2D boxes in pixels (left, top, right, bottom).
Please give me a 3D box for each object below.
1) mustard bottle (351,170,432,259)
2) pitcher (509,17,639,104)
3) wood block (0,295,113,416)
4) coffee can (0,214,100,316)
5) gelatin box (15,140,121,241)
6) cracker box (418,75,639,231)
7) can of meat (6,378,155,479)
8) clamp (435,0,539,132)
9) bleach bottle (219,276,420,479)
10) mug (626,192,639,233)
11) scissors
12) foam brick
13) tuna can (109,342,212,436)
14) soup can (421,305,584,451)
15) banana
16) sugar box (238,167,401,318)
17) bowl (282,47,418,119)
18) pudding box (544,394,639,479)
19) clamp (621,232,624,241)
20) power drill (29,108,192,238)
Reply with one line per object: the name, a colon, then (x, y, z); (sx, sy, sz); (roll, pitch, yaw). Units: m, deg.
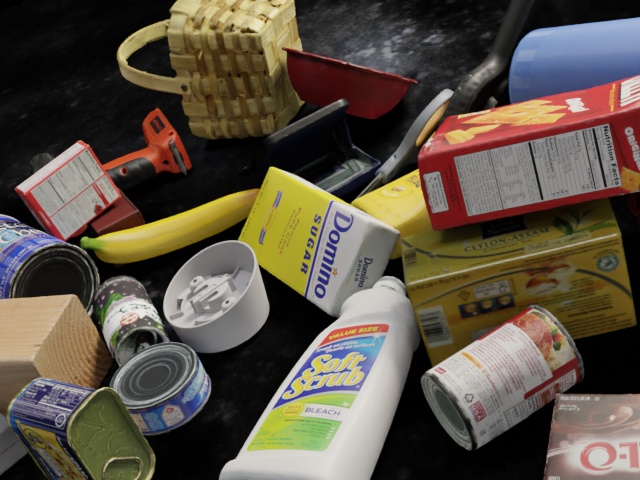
mustard bottle: (0.130, -0.051, 1.027); (0.191, 0.058, 0.096); (-27, 22, -10)
pitcher: (0.315, -0.152, 1.024); (0.243, 0.149, 0.145); (7, 57, 41)
wood block: (-0.315, 0.117, 1.007); (0.206, 0.090, 0.090); (-5, 37, 24)
coffee can: (-0.309, 0.037, 1.106); (0.141, 0.103, 0.102); (18, 49, 44)
gelatin box: (-0.267, -0.051, 1.139); (0.089, 0.073, 0.030); (-42, 36, -19)
cracker box: (0.198, -0.079, 0.869); (0.214, 0.072, 0.164); (-12, 13, 19)
can of meat: (-0.194, 0.162, 0.864); (0.084, 0.102, 0.057); (5, 41, 38)
clamp: (0.185, -0.157, 1.119); (0.036, 0.164, 0.210); (29, 79, 29)
bleach bottle: (0.015, 0.117, 0.849); (0.103, 0.068, 0.250); (-3, 35, 25)
mug: (0.303, -0.004, 0.841); (0.093, 0.081, 0.117); (-31, 34, -14)
scissors: (0.077, -0.071, 1.112); (0.016, 0.096, 0.202); (40, 93, 18)
foam brick: (-0.224, -0.014, 1.179); (0.051, 0.053, 0.078); (-30, 33, -14)
tuna can: (-0.141, 0.130, 0.941); (0.086, 0.033, 0.086); (-15, 34, 10)
soup can: (0.135, 0.103, 0.795); (0.102, 0.068, 0.069); (-30, 34, -13)
banana: (-0.153, -0.010, 1.129); (0.197, 0.037, 0.070); (-18, -4, -13)
sugar box: (-0.007, 0.001, 1.003); (0.176, 0.048, 0.093); (31, 100, 53)
bowl: (0.028, -0.176, 1.229); (0.162, 0.055, 0.162); (14, 9, -3)
pudding box: (0.211, 0.147, 0.714); (0.114, 0.039, 0.090); (-5, 37, 24)
clamp: (0.176, -0.011, 0.962); (0.171, 0.039, 0.120); (-15, 31, 11)
power drill: (-0.262, -0.090, 1.308); (0.187, 0.057, 0.185); (-30, 38, -8)
